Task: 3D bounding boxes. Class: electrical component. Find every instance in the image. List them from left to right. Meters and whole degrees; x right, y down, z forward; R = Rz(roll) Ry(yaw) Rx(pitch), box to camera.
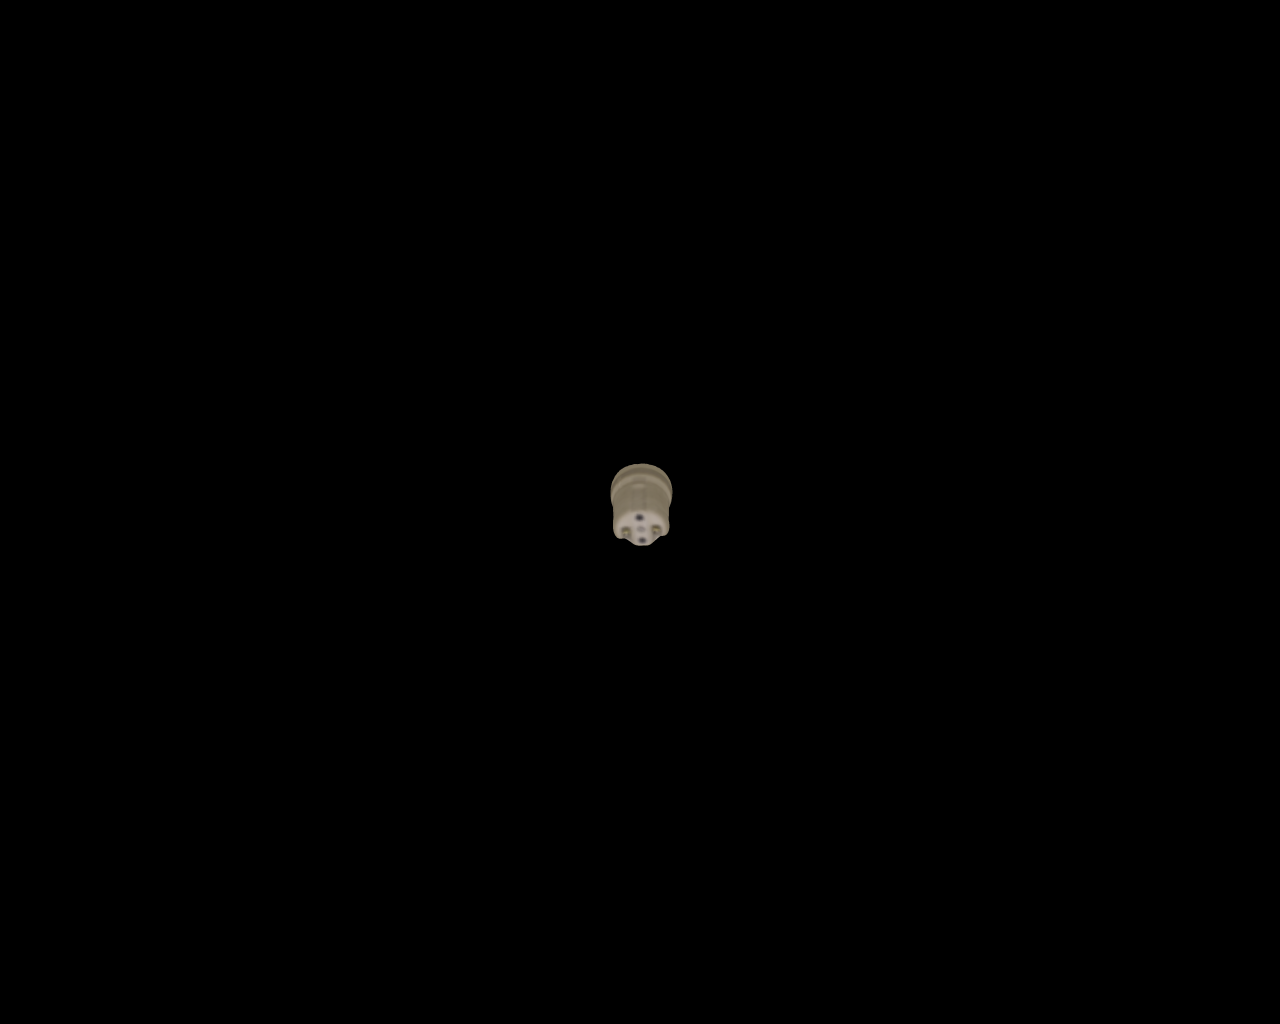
[{"bbox_3d":[0.001,-0.003,0.650,0.040,0.040,0.046,0,35,0],"label":"electrical component"}]
